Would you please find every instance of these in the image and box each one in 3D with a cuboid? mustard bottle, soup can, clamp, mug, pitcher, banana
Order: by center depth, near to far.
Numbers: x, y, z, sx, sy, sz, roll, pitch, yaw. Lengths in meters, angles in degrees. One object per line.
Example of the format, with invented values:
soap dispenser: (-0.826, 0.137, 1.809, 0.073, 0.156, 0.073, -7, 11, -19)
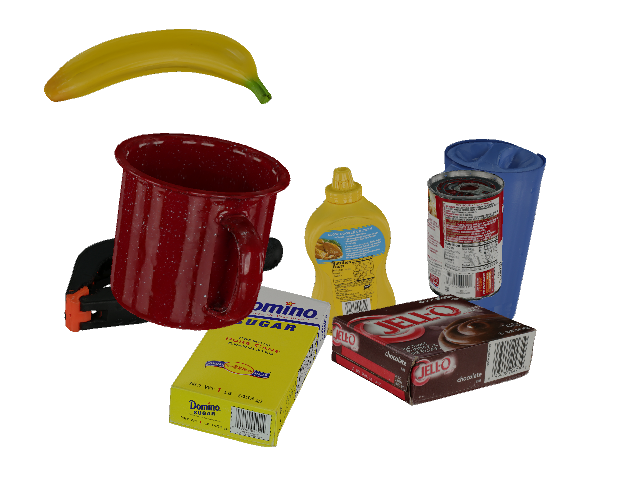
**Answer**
mug: (-0.062, 0.000, 0.566, 0.093, 0.081, 0.117, -4, 26, -34)
clamp: (-0.124, 0.010, 0.773, 0.120, 0.039, 0.171, 28, 36, 35)
banana: (-0.143, -0.156, 0.943, 0.197, 0.069, 0.037, -1, -33, -4)
soup can: (0.131, -0.004, 0.960, 0.068, 0.102, 0.068, -3, 23, 1)
mustard bottle: (0.031, 0.010, 1.201, 0.096, 0.192, 0.058, -8, 24, -5)
pitcher: (0.216, -0.006, 1.447, 0.149, 0.243, 0.145, 4, 24, 3)

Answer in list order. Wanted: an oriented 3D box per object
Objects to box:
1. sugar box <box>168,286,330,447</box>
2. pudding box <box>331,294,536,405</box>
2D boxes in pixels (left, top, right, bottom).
sugar box: (-0.057, 0.103, 0.932, 0.093, 0.048, 0.176, 12, 32, 9)
pudding box: (0.077, 0.072, 0.739, 0.113, 0.039, 0.090, -6, 18, -35)
